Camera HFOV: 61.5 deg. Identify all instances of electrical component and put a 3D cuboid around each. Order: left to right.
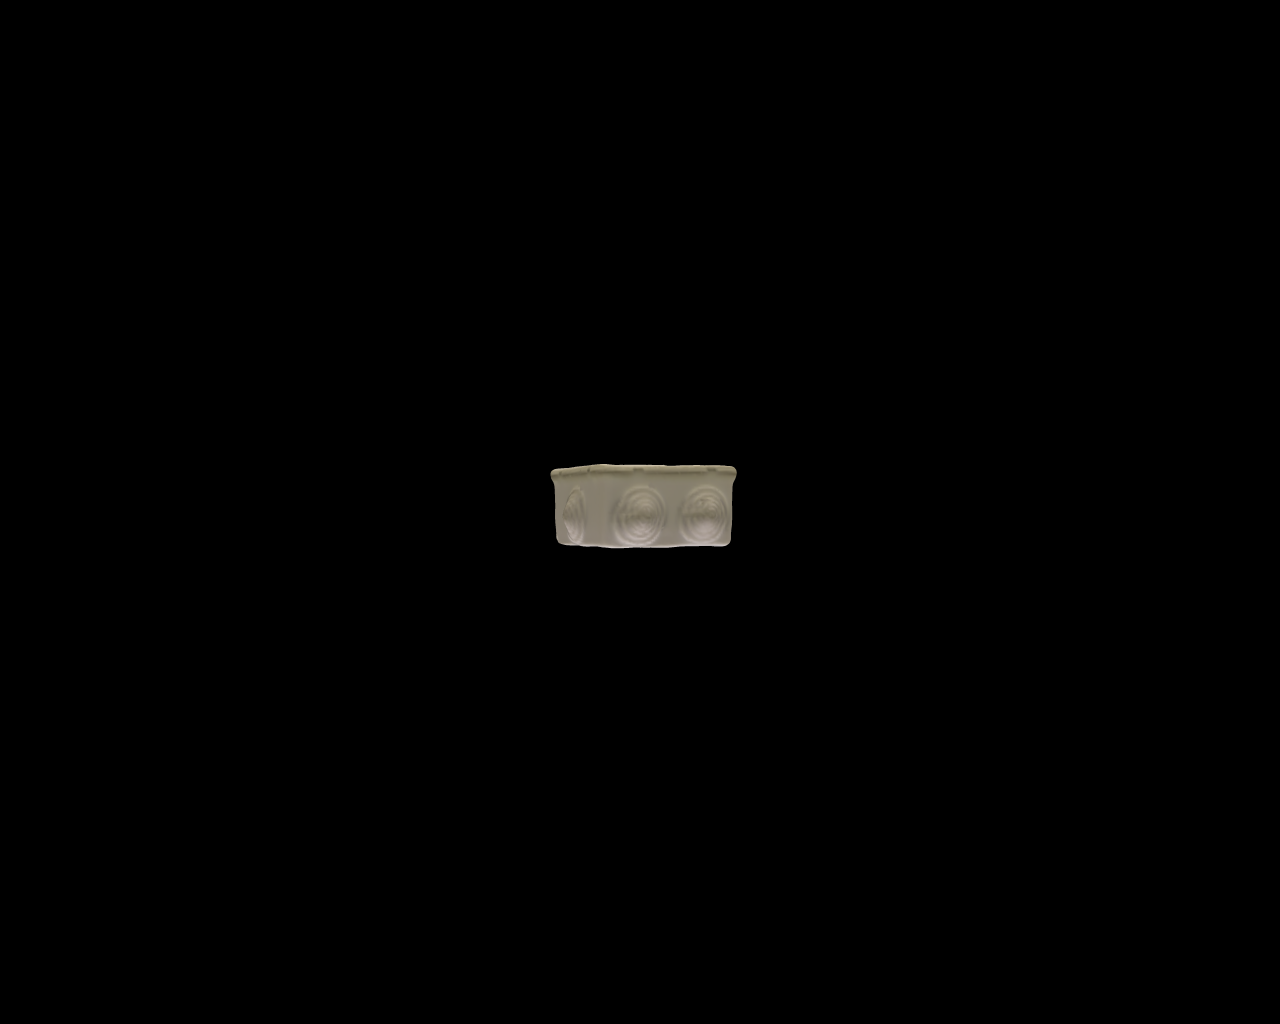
[{"bbox_3d":[0.001,-0.003,0.650,0.100,0.048,0.099,0,0,-25],"label":"electrical component"}]
